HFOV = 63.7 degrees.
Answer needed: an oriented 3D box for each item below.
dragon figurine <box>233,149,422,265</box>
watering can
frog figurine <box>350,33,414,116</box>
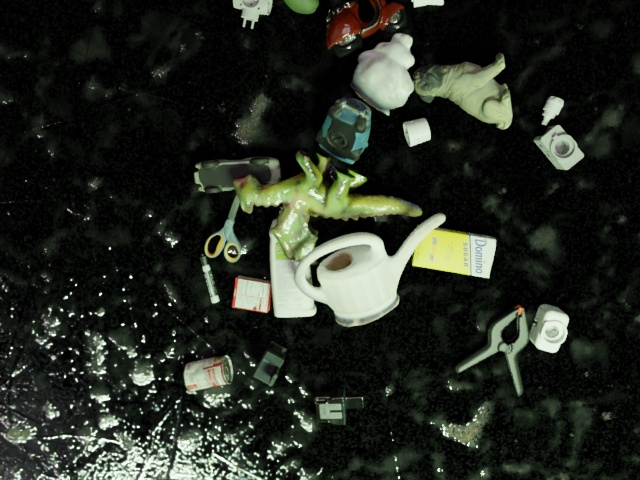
[{"bbox_3d":[0.003,-0.058,1.143,0.409,0.124,0.240,27,102,-9],"label":"dragon figurine"},{"bbox_3d":[0.121,0.070,1.125,0.347,0.106,0.220,-17,123,5],"label":"watering can"},{"bbox_3d":[0.147,-0.360,1.094,0.138,0.123,0.157,44,112,16],"label":"frog figurine"}]
